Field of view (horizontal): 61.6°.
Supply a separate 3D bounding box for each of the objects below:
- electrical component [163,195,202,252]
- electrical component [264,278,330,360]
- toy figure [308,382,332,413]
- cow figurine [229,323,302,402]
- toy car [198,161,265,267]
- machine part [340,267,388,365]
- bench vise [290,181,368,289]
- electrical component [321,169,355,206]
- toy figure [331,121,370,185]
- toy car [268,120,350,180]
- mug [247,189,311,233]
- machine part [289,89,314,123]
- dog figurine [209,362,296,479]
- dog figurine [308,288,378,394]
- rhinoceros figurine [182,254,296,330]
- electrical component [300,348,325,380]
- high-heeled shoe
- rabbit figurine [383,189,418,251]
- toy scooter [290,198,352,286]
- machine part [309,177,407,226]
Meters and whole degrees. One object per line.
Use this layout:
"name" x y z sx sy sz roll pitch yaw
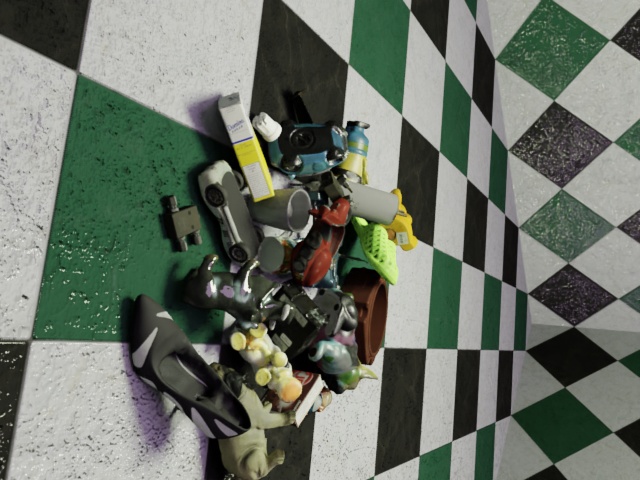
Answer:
"electrical component" -0.220 -0.030 0.869 0.063 0.021 0.093 -33 117 -54
"electrical component" -0.061 0.157 1.024 0.115 0.134 0.058 50 31 17
"toy figure" -0.014 0.348 1.178 0.064 0.058 0.154 -52 151 12
"cow figurine" -0.100 0.218 0.975 0.068 0.098 0.167 -35 99 -13
"toy car" -0.154 -0.042 0.948 0.073 0.056 0.201 -58 138 -50
"machine part" 0.104 0.183 1.294 0.201 0.087 0.201 -57 148 -53
"bench vise" 0.000 -0.006 1.142 0.223 0.129 0.240 -19 110 -60
"electrical component" 0.039 -0.106 1.118 0.078 0.045 0.102 59 13 -30
"toy figure" 0.069 -0.195 1.281 0.089 0.082 0.180 7 93 -23
"toy car" -0.023 -0.178 1.091 0.102 0.162 0.109 90 -6 -68
"mug" -0.076 -0.061 1.020 0.109 0.107 0.080 -10 107 -62
"machine part" -0.026 -0.249 1.145 0.039 0.084 0.138 -29 108 -27
"dog figurine" -0.157 0.319 0.922 0.190 0.121 0.172 39 53 -35
"dog figurine" 0.050 0.223 1.138 0.219 0.109 0.191 40 75 -40
"rhinoceros figurine" -0.129 0.092 0.892 0.190 0.073 0.112 17 53 -25
"electrical component" 0.007 0.281 1.217 0.119 0.048 0.075 46 53 -47
"high-heeled shoe" -0.191 0.194 0.801 0.086 0.145 0.248 -47 131 -49
"rabbit figurine" 0.195 -0.058 1.490 0.162 0.122 0.173 68 23 -17
"toy scooter" -0.002 -0.003 0.981 0.184 0.075 0.135 -61 166 -6
"machine part" 0.089 -0.089 1.220 0.243 0.079 0.079 15 73 -17
